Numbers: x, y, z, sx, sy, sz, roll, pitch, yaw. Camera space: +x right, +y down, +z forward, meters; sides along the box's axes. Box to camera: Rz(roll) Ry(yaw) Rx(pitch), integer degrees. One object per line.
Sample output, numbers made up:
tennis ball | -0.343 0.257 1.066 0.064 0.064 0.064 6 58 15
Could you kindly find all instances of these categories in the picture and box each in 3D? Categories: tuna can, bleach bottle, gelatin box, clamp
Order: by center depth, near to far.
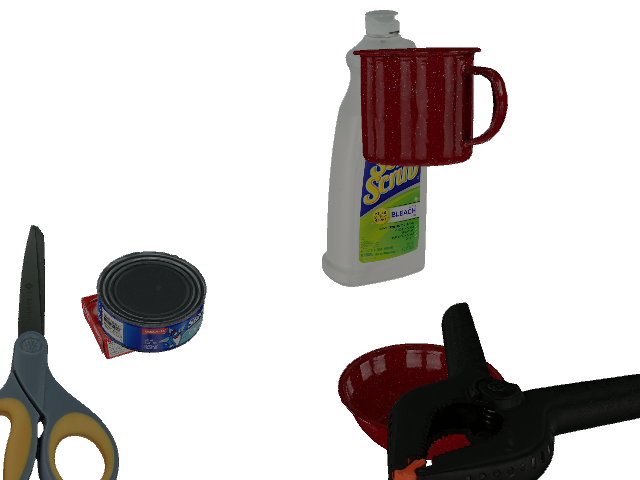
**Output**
clamp | 0.096 0.096 0.633 0.165 0.036 0.209 20 30 39
tuna can | -0.135 0.049 0.850 0.086 0.034 0.086 6 40 -5
bleach bottle | 0.051 -0.087 1.002 0.102 0.251 0.068 -11 24 -22
gelatin box | -0.182 0.073 1.048 0.089 0.030 0.073 -16 37 -21

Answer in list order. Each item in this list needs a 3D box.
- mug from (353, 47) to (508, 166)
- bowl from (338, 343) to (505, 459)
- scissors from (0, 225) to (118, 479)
mug | 0.081 -0.098 0.775 0.117 0.081 0.093 6 13 31
bowl | 0.098 0.162 1.027 0.162 0.055 0.162 -1 25 0
scissors | -0.149 0.074 0.612 0.096 0.201 0.016 16 -44 -6
